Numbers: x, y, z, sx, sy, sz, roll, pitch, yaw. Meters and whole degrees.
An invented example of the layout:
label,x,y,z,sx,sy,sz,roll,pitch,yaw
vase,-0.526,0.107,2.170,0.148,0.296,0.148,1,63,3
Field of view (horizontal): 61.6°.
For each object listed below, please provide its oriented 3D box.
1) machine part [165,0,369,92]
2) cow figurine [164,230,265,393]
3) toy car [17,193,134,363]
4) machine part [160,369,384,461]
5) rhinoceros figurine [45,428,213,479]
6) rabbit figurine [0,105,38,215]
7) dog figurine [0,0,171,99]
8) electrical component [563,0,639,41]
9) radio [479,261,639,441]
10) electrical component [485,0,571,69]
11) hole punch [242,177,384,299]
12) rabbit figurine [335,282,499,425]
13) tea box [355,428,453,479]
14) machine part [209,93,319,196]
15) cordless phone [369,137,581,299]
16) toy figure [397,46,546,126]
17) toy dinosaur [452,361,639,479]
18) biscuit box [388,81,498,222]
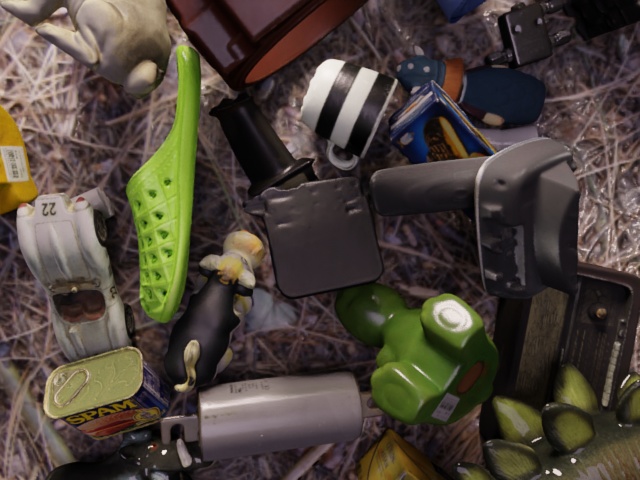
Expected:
label,x,y,z,sx,sy,sz,roll,pitch,yaw
machine part,-0.024,-0.222,0.470,0.201,0.201,0.087,-38,99,2
cow figurine,-0.111,0.070,0.559,0.068,0.098,0.167,21,97,1
toy car,-0.245,0.046,0.549,0.074,0.056,0.201,-6,119,-2
machine part,-0.044,0.184,0.575,0.243,0.079,0.079,-2,98,-13
rhinoceros figurine,-0.207,0.265,0.599,0.190,0.073,0.112,-16,88,1
rabbit figurine,-0.393,-0.087,0.517,0.173,0.122,0.162,-8,106,18
dog figurine,-0.166,-0.241,0.489,0.172,0.121,0.190,37,94,8
electrical component,0.320,-0.261,0.517,0.115,0.134,0.058,-41,99,1
radio,0.264,0.134,0.598,0.131,0.073,0.229,7,99,-3
electrical component,0.218,-0.219,0.573,0.094,0.021,0.063,-19,98,1
hole punch,-0.001,-0.002,0.565,0.142,0.092,0.115,-10,85,-4
rabbit figurine,0.097,0.094,0.557,0.159,0.170,0.121,21,101,-47
tea box,0.128,0.303,0.604,0.169,0.098,0.068,38,95,-9
machine part,-0.059,-0.090,0.565,0.084,0.039,0.138,-32,112,10
cordless phone,0.143,-0.013,0.508,0.184,0.089,0.146,-3,120,18
toy figure,0.153,-0.155,0.561,0.155,0.064,0.057,11,137,0
toy dinosaur,0.242,0.240,0.529,0.471,0.105,0.198,-25,91,-8
biscuit box,0.159,-0.065,0.547,0.202,0.059,0.063,39,117,-18
